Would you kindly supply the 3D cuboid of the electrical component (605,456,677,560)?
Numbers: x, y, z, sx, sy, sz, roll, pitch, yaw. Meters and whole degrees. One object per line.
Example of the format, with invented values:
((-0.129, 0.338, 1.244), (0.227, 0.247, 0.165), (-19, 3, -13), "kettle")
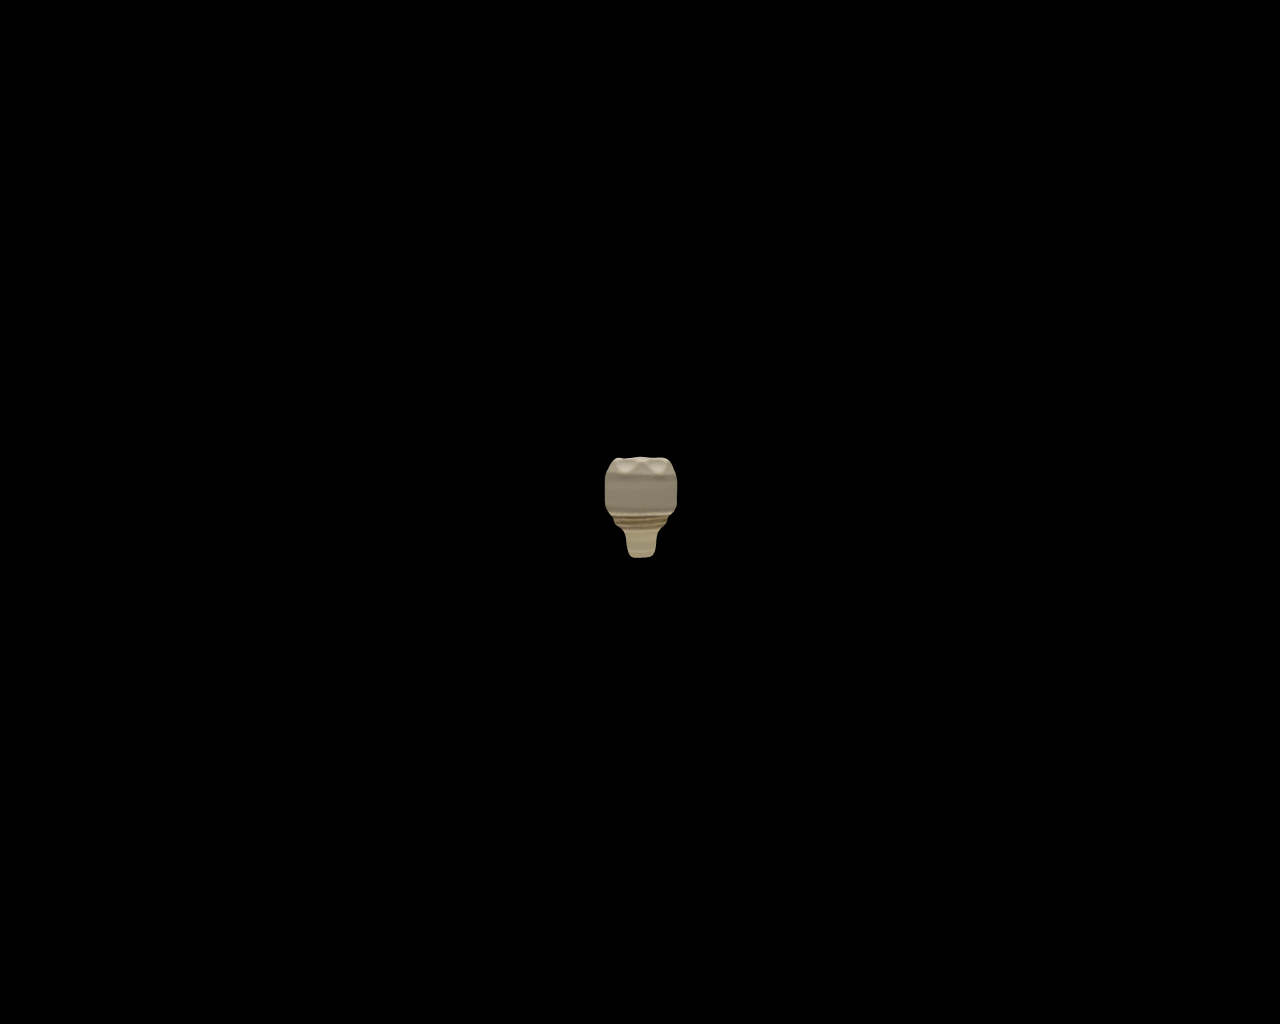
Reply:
((0.001, -0.003, 0.650), (0.043, 0.062, 0.043), (0, 5, 0), "electrical component")
